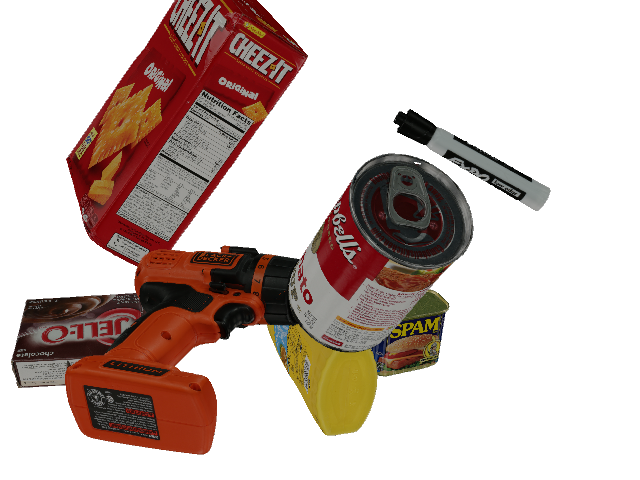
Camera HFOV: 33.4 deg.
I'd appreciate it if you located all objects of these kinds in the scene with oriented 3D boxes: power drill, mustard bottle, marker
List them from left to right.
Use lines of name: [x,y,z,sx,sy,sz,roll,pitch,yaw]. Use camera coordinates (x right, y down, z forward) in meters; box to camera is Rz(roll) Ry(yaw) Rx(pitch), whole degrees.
power drill: [-0.073,0.068,0.736,0.185,0.057,0.187,3,28,20]
mustard bottle: [-0.008,0.092,0.997,0.058,0.096,0.192,-6,26,-19]
marker: [0.106,-0.058,0.753,0.121,0.020,0.020,29,-3,-5]

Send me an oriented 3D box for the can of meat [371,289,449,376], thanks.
can of meat: [0.102,0.114,1.315,0.101,0.084,0.057,-8,29,-25]

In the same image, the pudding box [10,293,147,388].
pudding box: [-0.219,0.091,0.980,0.113,0.039,0.090,-5,33,-2]

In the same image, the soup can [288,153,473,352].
soup can: [0.029,0.009,0.575,0.068,0.068,0.102,0,-31,-23]

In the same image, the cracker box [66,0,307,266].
cracker box: [-0.118,-0.105,0.870,0.072,0.214,0.164,29,15,-30]
